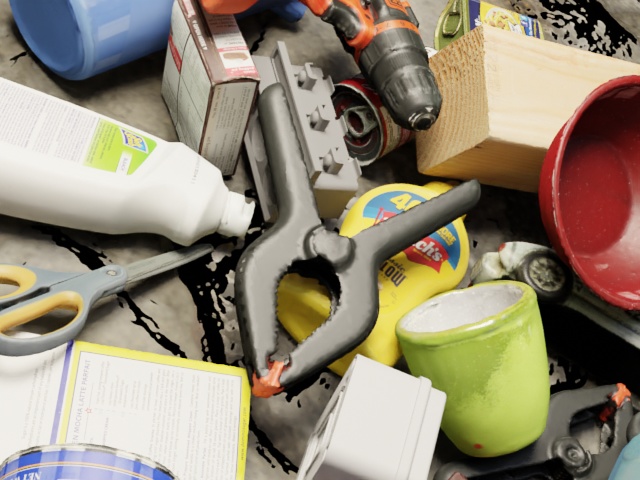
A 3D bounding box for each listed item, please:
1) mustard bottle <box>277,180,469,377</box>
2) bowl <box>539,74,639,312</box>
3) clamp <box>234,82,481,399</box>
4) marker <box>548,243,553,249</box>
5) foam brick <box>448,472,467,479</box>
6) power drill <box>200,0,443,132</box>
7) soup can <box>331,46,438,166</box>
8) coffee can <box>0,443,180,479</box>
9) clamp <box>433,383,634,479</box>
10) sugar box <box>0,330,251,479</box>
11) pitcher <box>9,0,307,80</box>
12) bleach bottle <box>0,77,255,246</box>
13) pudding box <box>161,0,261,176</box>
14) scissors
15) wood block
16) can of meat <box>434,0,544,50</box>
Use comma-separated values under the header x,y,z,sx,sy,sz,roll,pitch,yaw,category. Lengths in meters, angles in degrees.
x,y,z,sx,sy,sz,roll,pitch,yaw,category
0.054,0.013,0.771,0.096,0.058,0.191,39,50,7,mustard bottle
0.207,-0.032,0.747,0.161,0.055,0.162,0,90,-30,bowl
-0.005,0.001,0.687,0.164,0.036,0.209,31,63,1,clamp
0.197,-0.003,0.866,0.020,0.020,0.121,27,50,-2,marker
0.071,0.191,0.649,0.053,0.051,0.078,42,51,12,foam brick
-0.002,-0.166,0.762,0.187,0.057,0.184,19,37,-40,power drill
0.058,-0.109,0.856,0.102,0.069,0.068,-30,70,-36,soup can
-0.126,0.188,0.537,0.102,0.103,0.140,13,51,-13,coffee can
0.169,0.163,0.718,0.171,0.039,0.120,-30,72,-31,clamp
-0.131,0.111,0.631,0.176,0.048,0.093,10,51,-11,sugar box
-0.120,-0.226,0.829,0.242,0.145,0.149,-33,67,-34,pitcher
-0.167,-0.046,0.720,0.250,0.068,0.102,18,42,-11,bleach bottle
-0.081,-0.111,0.771,0.039,0.114,0.090,-13,61,-20,pudding box
-0.155,0.021,0.686,0.096,0.016,0.201,21,26,15,scissors
0.183,-0.090,0.828,0.205,0.091,0.090,7,73,-29,wood block
0.151,-0.163,0.943,0.083,0.058,0.102,14,52,-15,can of meat
